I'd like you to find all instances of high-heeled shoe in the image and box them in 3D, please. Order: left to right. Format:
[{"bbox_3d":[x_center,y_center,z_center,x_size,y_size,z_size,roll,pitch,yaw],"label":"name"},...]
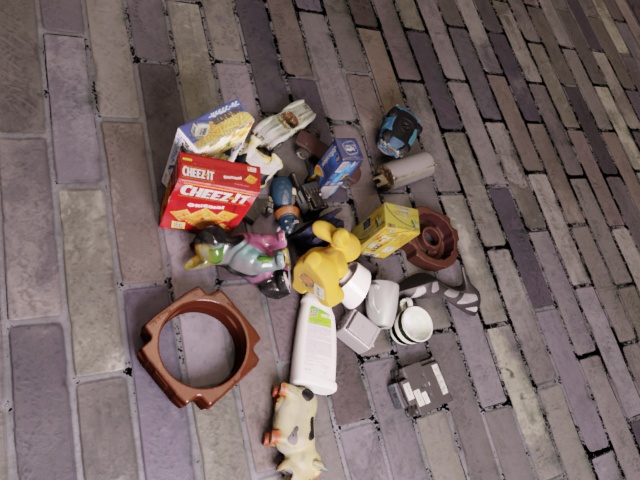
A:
[{"bbox_3d":[0.299,0.156,1.377,0.249,0.086,0.145,-15,104,-14],"label":"high-heeled shoe"}]

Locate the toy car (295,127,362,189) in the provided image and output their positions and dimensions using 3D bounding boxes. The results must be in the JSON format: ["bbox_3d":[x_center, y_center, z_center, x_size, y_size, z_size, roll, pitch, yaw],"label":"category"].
[{"bbox_3d":[0.021,-0.212,1.404,0.202,0.053,0.089,31,67,-15],"label":"toy car"}]

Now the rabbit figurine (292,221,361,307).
[{"bbox_3d":[0.022,0.033,1.181,0.122,0.162,0.173,21,44,39],"label":"rabbit figurine"}]

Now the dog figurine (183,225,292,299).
[{"bbox_3d":[-0.175,0.047,1.156,0.219,0.191,0.108,-1,44,4],"label":"dog figurine"}]

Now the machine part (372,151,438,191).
[{"bbox_3d":[0.237,-0.192,1.489,0.243,0.079,0.079,-23,79,-32],"label":"machine part"}]

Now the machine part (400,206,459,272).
[{"bbox_3d":[0.291,-0.001,1.438,0.179,0.056,0.179,11,63,-23],"label":"machine part"}]

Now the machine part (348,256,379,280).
[{"bbox_3d":[0.084,0.056,1.302,0.139,0.084,0.039,30,15,-23],"label":"machine part"}]

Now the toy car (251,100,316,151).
[{"bbox_3d":[-0.092,-0.296,1.385,0.073,0.056,0.202,49,55,1],"label":"toy car"}]

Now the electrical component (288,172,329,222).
[{"bbox_3d":[-0.034,-0.111,1.317,0.048,0.075,0.119,-17,73,-31],"label":"electrical component"}]

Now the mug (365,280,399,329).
[{"bbox_3d":[0.143,0.152,1.265,0.109,0.081,0.107,42,46,-60],"label":"mug"}]

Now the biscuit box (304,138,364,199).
[{"bbox_3d":[0.030,-0.168,1.297,0.059,0.202,0.063,-8,70,-28],"label":"biscuit box"}]

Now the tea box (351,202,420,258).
[{"bbox_3d":[0.157,-0.020,1.310,0.098,0.169,0.068,11,62,-24],"label":"tea box"}]

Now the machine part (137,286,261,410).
[{"bbox_3d":[-0.236,0.212,1.054,0.201,0.087,0.201,49,57,3],"label":"machine part"}]

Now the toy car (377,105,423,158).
[{"bbox_3d":[0.210,-0.289,1.505,0.109,0.103,0.161,31,60,-12],"label":"toy car"}]

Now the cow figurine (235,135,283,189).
[{"bbox_3d":[-0.178,-0.204,1.291,0.167,0.068,0.098,40,86,-3],"label":"cow figurine"}]

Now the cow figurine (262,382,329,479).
[{"bbox_3d":[-0.045,0.391,1.069,0.127,0.085,0.195,15,59,-14],"label":"cow figurine"}]

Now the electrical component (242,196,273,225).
[{"bbox_3d":[-0.159,-0.084,1.257,0.102,0.045,0.078,40,54,-5],"label":"electrical component"}]

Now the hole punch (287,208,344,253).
[{"bbox_3d":[-0.003,-0.004,1.261,0.142,0.116,0.092,-30,90,-33],"label":"hole punch"}]

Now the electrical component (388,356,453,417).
[{"bbox_3d":[0.226,0.340,1.241,0.134,0.058,0.115,-10,70,-30],"label":"electrical component"}]

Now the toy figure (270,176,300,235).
[{"bbox_3d":[-0.081,-0.079,1.281,0.057,0.064,0.154,11,57,-43],"label":"toy figure"}]
